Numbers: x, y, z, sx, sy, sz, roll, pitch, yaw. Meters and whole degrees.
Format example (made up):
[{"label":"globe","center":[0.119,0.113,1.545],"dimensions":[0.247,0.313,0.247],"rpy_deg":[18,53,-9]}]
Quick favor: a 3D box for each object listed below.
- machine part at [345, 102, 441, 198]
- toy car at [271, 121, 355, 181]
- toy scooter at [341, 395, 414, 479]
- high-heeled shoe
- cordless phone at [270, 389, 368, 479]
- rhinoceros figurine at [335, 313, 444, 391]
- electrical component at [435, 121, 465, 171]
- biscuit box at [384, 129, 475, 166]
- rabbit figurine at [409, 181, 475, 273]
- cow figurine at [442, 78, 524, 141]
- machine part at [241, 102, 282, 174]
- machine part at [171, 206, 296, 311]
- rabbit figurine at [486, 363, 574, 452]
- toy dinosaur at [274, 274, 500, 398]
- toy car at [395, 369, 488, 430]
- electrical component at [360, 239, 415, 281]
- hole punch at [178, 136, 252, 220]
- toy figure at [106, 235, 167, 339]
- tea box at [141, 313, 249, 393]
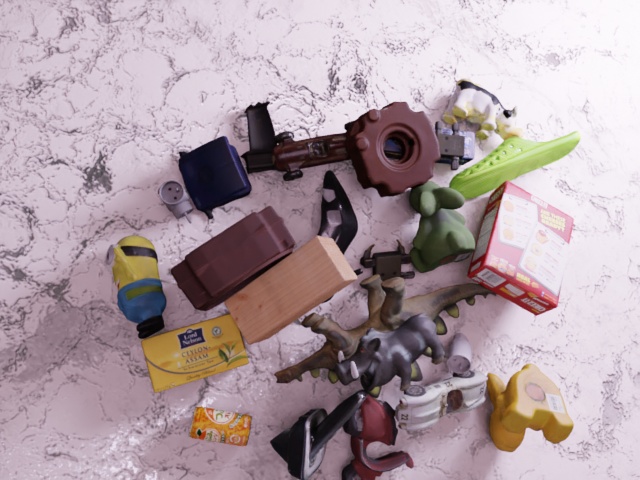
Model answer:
[{"label":"machine part","center":[0.137,-0.167,0.992],"dimensions":[0.179,0.056,0.179],"rpy_deg":[0,89,-18]},{"label":"toy car","center":[0.009,-0.170,1.014],"dimensions":[0.202,0.053,0.089],"rpy_deg":[-11,85,-5]},{"label":"toy scooter","center":[0.108,0.372,0.990],"dimensions":[0.135,0.075,0.183],"rpy_deg":[1,86,-11]},{"label":"high-heeled shoe","center":[-0.002,-0.003,1.033],"dimensions":[0.145,0.086,0.249],"rpy_deg":[-20,67,19]},{"label":"cordless phone","center":[0.017,0.316,0.934],"dimensions":[0.184,0.146,0.089],"rpy_deg":[-45,74,5]},{"label":"rhinoceros figurine","center":[0.117,0.193,0.907],"dimensions":[0.190,0.073,0.112],"rpy_deg":[-27,109,-11]},{"label":"electrical component","center":[0.246,-0.181,1.037],"dimensions":[0.063,0.021,0.094],"rpy_deg":[2,87,-8]},{"label":"biscuit box","center":[0.206,-0.191,1.075],"dimensions":[0.203,0.063,0.059],"rpy_deg":[4,85,-8]},{"label":"rabbit figurine","center":[0.215,-0.041,1.028],"dimensions":[0.121,0.159,0.170],"rpy_deg":[-19,72,-1]},{"label":"cow figurine","center":[0.346,-0.262,1.105],"dimensions":[0.167,0.068,0.098],"rpy_deg":[23,75,-6]},{"label":"machine part","center":[-0.116,-0.198,1.039],"dimensions":[0.084,0.039,0.138],"rpy_deg":[-6,86,-4]},{"label":"machine part","center":[-0.144,0.037,0.924],"dimensions":[0.201,0.201,0.087],"rpy_deg":[-32,87,-11]},{"label":"rabbit figurine","center":[0.362,0.320,1.006],"dimensions":[0.122,0.173,0.162],"rpy_deg":[4,39,-9]},{"label":"toy dinosaur","center":[0.135,0.163,0.998],"dimensions":[0.471,0.105,0.198],"rpy_deg":[-27,104,-6]},{"label":"toy car","center":[0.227,0.295,0.998],"dimensions":[0.202,0.056,0.073],"rpy_deg":[-11,113,-26]},{"label":"electrical component","center":[0.131,0.045,1.048],"dimensions":[0.102,0.045,0.078],"rpy_deg":[-12,114,-7]},{"label":"hole punch","center":[-0.196,-0.121,0.994],"dimensions":[0.116,0.092,0.142],"rpy_deg":[-24,91,-7]},{"label":"toy figure","center":[-0.316,0.078,0.943],"dimensions":[0.089,0.082,0.180],"rpy_deg":[-6,61,-47]},{"label":"tea box","center":[-0.221,0.198,0.962],"dimensions":[0.170,0.068,0.098],"rpy_deg":[-17,87,-9]}]
